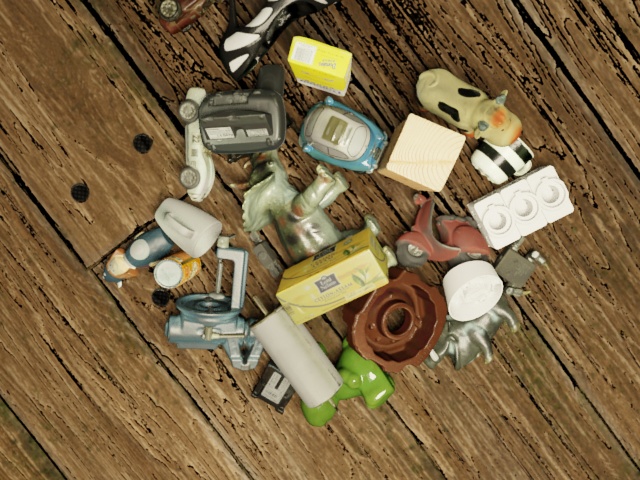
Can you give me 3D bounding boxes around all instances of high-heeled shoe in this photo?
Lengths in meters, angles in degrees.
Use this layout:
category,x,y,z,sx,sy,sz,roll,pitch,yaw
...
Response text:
category,x,y,z,sx,sy,sz,roll,pitch,yaw
high-heeled shoe,-0.058,-0.364,0.936,0.249,0.086,0.145,-6,99,7

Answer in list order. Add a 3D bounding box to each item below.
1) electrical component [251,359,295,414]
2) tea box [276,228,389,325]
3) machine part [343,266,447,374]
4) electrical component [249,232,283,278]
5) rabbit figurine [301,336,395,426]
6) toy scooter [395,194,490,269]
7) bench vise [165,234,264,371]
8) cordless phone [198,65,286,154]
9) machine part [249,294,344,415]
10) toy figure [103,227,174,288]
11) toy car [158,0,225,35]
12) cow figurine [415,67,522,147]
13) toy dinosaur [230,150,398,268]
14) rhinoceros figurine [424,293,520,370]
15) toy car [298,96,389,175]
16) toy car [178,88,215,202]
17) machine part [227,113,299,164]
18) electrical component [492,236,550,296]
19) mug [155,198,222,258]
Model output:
category,x,y,z,sx,sy,sz,roll,pitch,yaw
electrical component,-0.069,0.255,1.010,0.075,0.048,0.119,34,98,-1
tea box,0.022,0.058,0.865,0.170,0.098,0.068,-28,107,14
machine part,0.126,0.133,0.905,0.179,0.056,0.179,-4,100,-20
electrical component,-0.101,0.025,0.981,0.021,0.063,0.094,-33,92,6
rabbit figurine,0.030,0.259,0.968,0.170,0.121,0.159,-37,87,2
toy scooter,0.215,-0.014,0.950,0.184,0.075,0.135,6,68,-19
bench vise,-0.160,0.112,0.967,0.224,0.129,0.240,6,100,-2
cordless phone,-0.129,-0.240,0.925,0.147,0.088,0.184,-2,56,7
machine part,-0.038,0.189,0.891,0.079,0.079,0.243,-36,93,5
toy figure,-0.346,0.032,0.999,0.154,0.057,0.064,-32,55,7
toy car,-0.192,-0.428,0.930,0.202,0.089,0.053,-36,92,4
cow figurine,0.244,-0.220,0.885,0.195,0.127,0.085,38,101,20
toy dinosaur,0.002,0.000,0.953,0.192,0.131,0.404,-34,98,18
rhinoceros figurine,0.267,0.168,0.973,0.190,0.073,0.112,-43,93,5
toy car,0.031,-0.178,0.925,0.162,0.103,0.109,29,99,16
toy car,-0.217,-0.169,0.962,0.056,0.073,0.201,0,95,3
machine part,-0.108,-0.185,0.958,0.139,0.084,0.039,-23,134,-1
electrical component,0.360,0.052,0.971,0.078,0.045,0.102,40,96,-3
mug,-0.248,-0.028,0.966,0.107,0.109,0.080,34,100,12
